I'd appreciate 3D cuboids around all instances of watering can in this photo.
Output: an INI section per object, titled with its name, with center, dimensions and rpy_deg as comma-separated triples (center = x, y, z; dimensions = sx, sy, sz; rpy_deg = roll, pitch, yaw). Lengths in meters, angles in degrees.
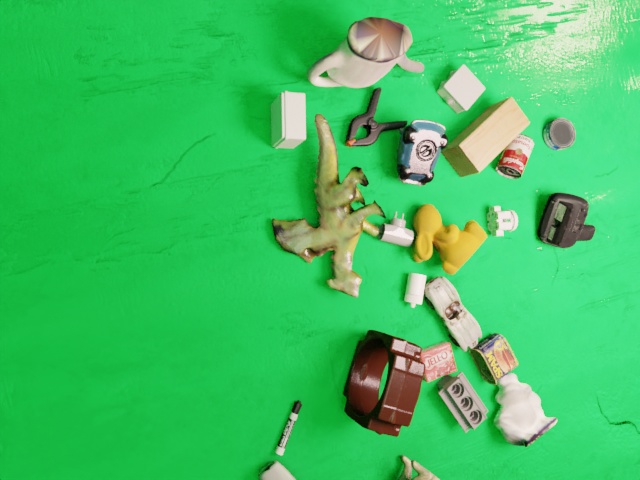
[watering can]
center = 0.139, -0.426, 1.195
dimensions = 0.350, 0.222, 0.104
rpy_deg = -16, 86, -22

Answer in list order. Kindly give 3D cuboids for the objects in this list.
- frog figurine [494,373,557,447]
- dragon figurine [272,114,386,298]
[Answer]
[frog figurine]
center = 0.492, 0.427, 1.297
dimensions = 0.138, 0.120, 0.162
rpy_deg = -33, 59, -7
[dragon figurine]
center = 0.004, -0.060, 1.188
dimensions = 0.244, 0.122, 0.409
rpy_deg = -30, 93, -8
